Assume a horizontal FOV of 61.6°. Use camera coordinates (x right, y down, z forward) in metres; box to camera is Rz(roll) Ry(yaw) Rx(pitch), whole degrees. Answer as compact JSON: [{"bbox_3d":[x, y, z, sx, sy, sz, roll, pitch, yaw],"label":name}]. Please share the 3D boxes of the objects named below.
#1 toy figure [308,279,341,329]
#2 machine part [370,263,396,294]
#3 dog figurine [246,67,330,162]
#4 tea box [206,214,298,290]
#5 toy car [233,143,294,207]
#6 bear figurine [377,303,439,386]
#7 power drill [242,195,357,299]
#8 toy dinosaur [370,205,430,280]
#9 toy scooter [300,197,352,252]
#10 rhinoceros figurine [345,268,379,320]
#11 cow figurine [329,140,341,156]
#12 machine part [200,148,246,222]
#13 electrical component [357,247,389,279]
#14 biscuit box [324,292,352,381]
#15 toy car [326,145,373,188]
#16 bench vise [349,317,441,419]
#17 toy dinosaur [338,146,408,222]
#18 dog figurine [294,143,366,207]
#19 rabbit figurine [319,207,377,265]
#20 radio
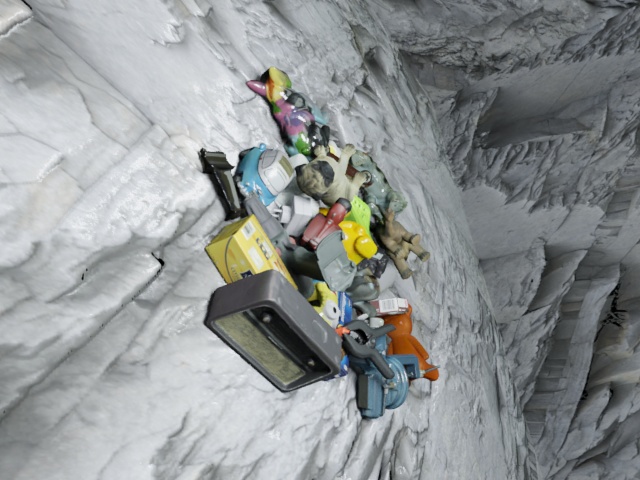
[{"bbox_3d":[-0.002,0.122,1.122,0.082,0.089,0.180,39,27,-29],"label":"toy figure"},{"bbox_3d":[0.149,0.108,1.447,0.243,0.079,0.079,-21,89,-65],"label":"machine part"},{"bbox_3d":[-0.079,-0.314,1.303,0.219,0.108,0.191,39,40,-40],"label":"dog figurine"},{"bbox_3d":[-0.117,0.053,0.951,0.169,0.068,0.098,62,25,-15],"label":"tea box"},{"bbox_3d":[-0.107,-0.135,1.091,0.109,0.103,0.162,55,25,-25],"label":"toy car"},{"bbox_3d":[0.222,0.276,1.417,0.131,0.120,0.196,43,29,-50],"label":"bear figurine"},{"bbox_3d":[-0.043,0.019,0.994,0.086,0.207,0.231,-41,119,-38],"label":"power drill"},{"bbox_3d":[0.219,0.006,1.547,0.199,0.105,0.470,52,-4,28],"label":"toy dinosaur"},{"bbox_3d":[-0.002,-0.003,1.153,0.075,0.183,0.135,36,47,2],"label":"toy scooter"},{"bbox_3d":[0.069,0.108,1.244,0.190,0.112,0.073,46,13,-15],"label":"rhinoceros figurine"},{"bbox_3d":[0.046,-0.206,1.518,0.167,0.068,0.098,58,20,-24],"label":"cow figurine"},{"bbox_3d":[-0.177,-0.104,0.998,0.084,0.039,0.139,1,68,-70],"label":"machine part"},{"bbox_3d":[0.138,0.054,1.389,0.119,0.075,0.047,-45,153,-72],"label":"electrical component"},{"bbox_3d":[0.027,0.194,1.140,0.062,0.059,0.203,52,28,-32],"label":"biscuit box"},{"bbox_3d":[0.048,-0.188,1.414,0.202,0.089,0.053,32,70,-19],"label":"toy car"},{"bbox_3d":[0.157,0.288,1.234,0.240,0.129,0.223,9,68,-41],"label":"bench vise"},{"bbox_3d":[0.148,-0.187,1.662,0.404,0.131,0.192,56,14,-15],"label":"toy dinosaur"},{"bbox_3d":[0.012,-0.110,1.170,0.172,0.121,0.190,67,31,-23],"label":"dog figurine"},{"bbox_3d":[0.045,-0.024,1.307,0.173,0.122,0.162,36,33,-21],"label":"rabbit figurine"},{"bbox_3d":[-0.067,0.155,0.891,0.229,0.131,0.073,50,28,-34],"label":"radio"}]
